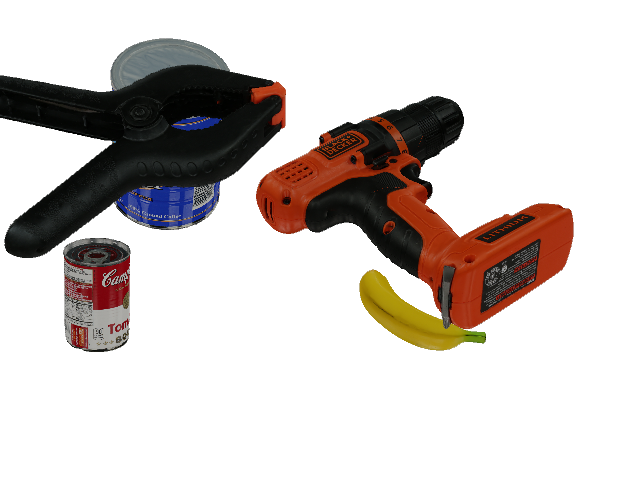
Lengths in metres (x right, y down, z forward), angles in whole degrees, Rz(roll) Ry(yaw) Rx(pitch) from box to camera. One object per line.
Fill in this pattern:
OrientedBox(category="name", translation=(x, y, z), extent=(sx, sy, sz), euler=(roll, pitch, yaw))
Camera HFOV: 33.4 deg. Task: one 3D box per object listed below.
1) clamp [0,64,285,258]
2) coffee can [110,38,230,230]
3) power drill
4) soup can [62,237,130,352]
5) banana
OrientedBox(category="clamp", translation=(-0.106, -0.063, 0.584), extent=(0.171, 0.120, 0.039), euler=(-20, -26, -21))
OrientedBox(category="coffee can", translation=(-0.136, -0.094, 0.957), extent=(0.102, 0.103, 0.140), euler=(0, -43, -11))
OrientedBox(category="power drill", translation=(0.077, -0.028, 0.730), extent=(0.184, 0.057, 0.188), euler=(-30, 44, -28))
OrientedBox(category="soup can", translation=(-0.233, 0.057, 1.112), extent=(0.068, 0.102, 0.068), euler=(4, 22, -2))
OrientedBox(category="banana", translation=(0.089, 0.078, 1.159), extent=(0.069, 0.037, 0.198), euler=(4, 18, -37))
